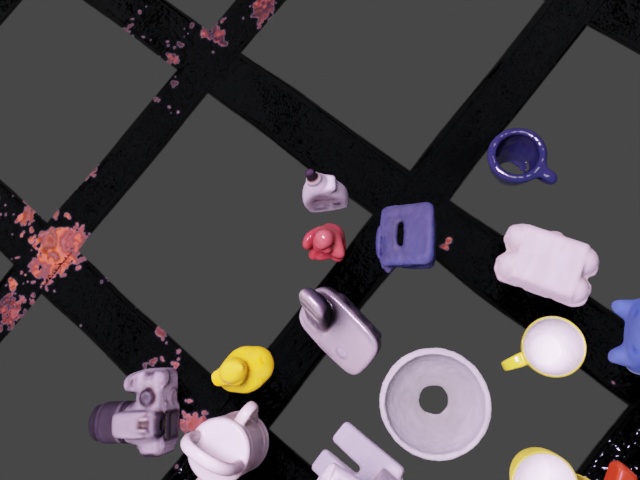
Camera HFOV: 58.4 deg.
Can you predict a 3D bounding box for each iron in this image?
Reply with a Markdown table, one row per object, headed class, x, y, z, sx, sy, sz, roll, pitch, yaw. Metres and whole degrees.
| class | x | y | z | sx | sy | sz | roll | pitch | yaw |
| --- | --- | --- | --- | --- | --- | --- | --- | --- | --- |
| iron | 0.562 | 0.147 | 0.817 | 0.258 | 0.141 | 0.119 | 7 | 79 | 11 |

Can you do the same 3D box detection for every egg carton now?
| class | x | y | z | sx | sy | sz | roll | pitch | yaw |
| --- | --- | --- | --- | --- | --- | --- | --- | --- | --- |
| egg carton | 0.360 | 0.038 | 0.913 | 0.150 | 0.069 | 0.107 | 20 | 82 | 13 |

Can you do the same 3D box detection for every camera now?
| class | x | y | z | sx | sy | sz | roll | pitch | yaw |
| --- | --- | --- | --- | --- | --- | --- | --- | --- | --- |
| camera | -0.317 | 0.290 | 0.965 | 0.136 | 0.101 | 0.143 | -4 | 78 | 9 |

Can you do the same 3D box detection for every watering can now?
| class | x | y | z | sx | sy | sz | roll | pitch | yaw |
| --- | --- | --- | --- | --- | --- | --- | --- | --- | --- |
| watering can | -0.153 | 0.330 | 0.879 | 0.100 | 0.194 | 0.173 | 10 | 80 | 12 |

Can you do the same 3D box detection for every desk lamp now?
| class | x | y | z | sx | sy | sz | roll | pitch | yaw |
| --- | --- | --- | --- | --- | --- | --- | --- | --- | --- |
| desk lamp | 0.071 | 0.377 | 0.819 | 0.203 | 0.214 | 0.118 | 36 | 87 | 15 |

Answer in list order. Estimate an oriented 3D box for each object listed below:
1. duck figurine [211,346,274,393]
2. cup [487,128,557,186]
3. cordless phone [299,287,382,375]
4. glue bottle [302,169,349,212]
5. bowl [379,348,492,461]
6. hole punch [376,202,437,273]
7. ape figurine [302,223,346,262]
| class | x | y | z | sx | sy | sz | roll | pitch | yaw |
| --- | --- | --- | --- | --- | --- | --- | --- | --- | --- |
| duck figurine | -0.132 | 0.216 | 0.955 | 0.104 | 0.086 | 0.077 | -24 | 75 | 5 |
| cup | 0.329 | -0.119 | 0.938 | 0.117 | 0.095 | 0.092 | 36 | 86 | 15 |
| cordless phone | 0.024 | 0.137 | 0.892 | 0.147 | 0.185 | 0.094 | 41 | 88 | 16 |
| glue bottle | 0.001 | -0.086 | 0.949 | 0.078 | 0.173 | 0.037 | -6 | 77 | 9 |
| bowl | 0.180 | 0.254 | 0.897 | 0.167 | 0.075 | 0.167 | -2 | 78 | 10 |
| hole punch | 0.143 | -0.004 | 0.949 | 0.101 | 0.091 | 0.109 | 0 | 78 | 10 |
| ape figurine | 0.009 | 0.003 | 0.971 | 0.077 | 0.092 | 0.076 | 40 | 88 | 15 |
